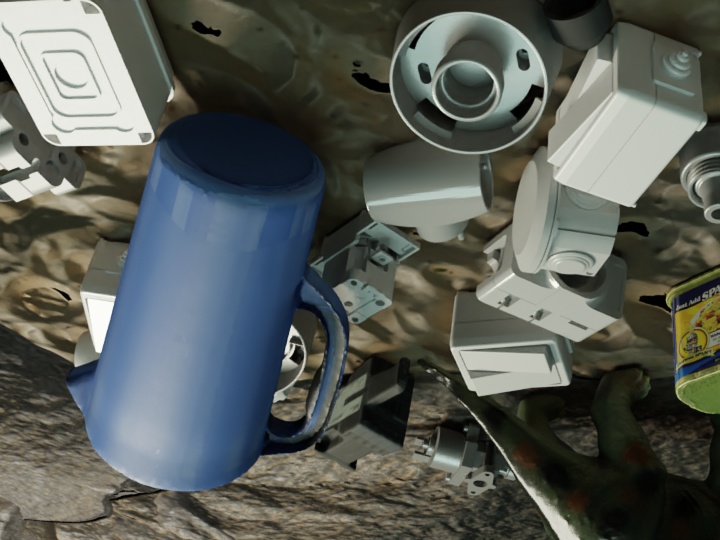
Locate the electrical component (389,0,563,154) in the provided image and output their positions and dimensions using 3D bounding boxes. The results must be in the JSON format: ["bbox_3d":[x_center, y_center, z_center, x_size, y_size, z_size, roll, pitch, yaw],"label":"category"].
[{"bbox_3d":[0.066,-0.117,0.623,0.099,0.064,0.099,8,129,10],"label":"electrical component"}]

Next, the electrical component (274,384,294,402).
[{"bbox_3d":[-0.087,0.083,0.910,0.062,0.043,0.043,29,138,-22],"label":"electrical component"}]

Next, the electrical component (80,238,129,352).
[{"bbox_3d":[-0.179,0.022,0.840,0.062,0.061,0.096,8,142,3],"label":"electrical component"}]

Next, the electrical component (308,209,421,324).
[{"bbox_3d":[0.000,0.000,0.768,0.042,0.063,0.081,31,137,-27],"label":"electrical component"}]

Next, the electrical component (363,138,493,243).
[{"bbox_3d":[0.050,-0.046,0.713,0.077,0.044,0.079,-4,140,18],"label":"electrical component"}]

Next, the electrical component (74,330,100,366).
[{"bbox_3d":[-0.203,0.091,0.919,0.077,0.079,0.043,1,154,12],"label":"electrical component"}]

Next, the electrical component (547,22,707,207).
[{"bbox_3d":[0.152,-0.093,0.614,0.061,0.061,0.096,18,142,-9],"label":"electrical component"}]

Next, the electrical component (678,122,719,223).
[{"bbox_3d":[0.215,-0.056,0.646,0.043,0.062,0.043,7,142,5],"label":"electrical component"}]

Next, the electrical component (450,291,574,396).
[{"bbox_3d":[0.121,0.054,0.810,0.096,0.061,0.061,-6,139,20],"label":"electrical component"}]

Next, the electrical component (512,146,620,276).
[{"bbox_3d":[0.129,-0.036,0.680,0.051,0.080,0.080,8,142,-4],"label":"electrical component"}]

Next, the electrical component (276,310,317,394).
[{"bbox_3d":[-0.086,0.050,0.846,0.099,0.064,0.099,12,134,13],"label":"electrical component"}]

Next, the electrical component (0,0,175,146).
[{"bbox_3d":[-0.164,-0.133,0.642,0.078,0.057,0.113,1,141,12],"label":"electrical component"}]

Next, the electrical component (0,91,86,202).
[{"bbox_3d":[-0.234,-0.079,0.728,0.057,0.058,0.078,-16,135,25],"label":"electrical component"}]

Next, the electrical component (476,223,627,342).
[{"bbox_3d":[0.136,0.005,0.747,0.089,0.050,0.056,23,149,-16],"label":"electrical component"}]
